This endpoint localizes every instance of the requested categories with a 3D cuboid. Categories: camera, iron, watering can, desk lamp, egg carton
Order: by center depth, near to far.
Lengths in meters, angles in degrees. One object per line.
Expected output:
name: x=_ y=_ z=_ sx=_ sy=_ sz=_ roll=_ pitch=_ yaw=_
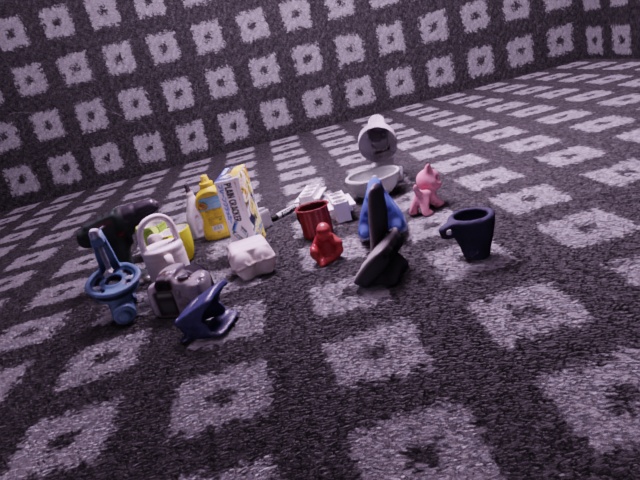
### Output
camera: x=-0.288 y=0.095 z=1.257 sx=0.143 sy=0.101 sz=0.137 roll=-7 pitch=20 yaw=20
watering can: x=-0.374 y=0.031 z=1.359 sx=0.172 sy=0.194 sz=0.101 roll=4 pitch=26 yaw=43
egg carton: x=-0.166 y=0.040 z=1.374 sx=0.107 sy=0.069 sz=0.150 roll=-18 pitch=19 yaw=-12
iron: x=0.144 y=-0.094 z=1.418 sx=0.118 sy=0.141 sz=0.258 roll=-11 pitch=19 yaw=9
desk lamp: x=0.193 y=-0.283 z=1.816 sx=0.117 sy=0.214 sz=0.203 roll=-11 pitch=19 yaw=11

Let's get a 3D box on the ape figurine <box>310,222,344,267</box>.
ape figurine: x=0.012 y=0.005 z=1.309 sx=0.077 sy=0.092 sz=0.076 roll=-11 pitch=19 yaw=11

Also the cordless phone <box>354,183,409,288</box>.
cordless phone: x=0.107 y=-0.010 z=1.136 sx=0.094 sy=0.185 sz=0.148 roll=-7 pitch=20 yaw=22

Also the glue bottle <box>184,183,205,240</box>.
glue bottle: x=-0.382 y=-0.092 z=1.750 sx=0.037 sy=0.173 sz=0.078 roll=5 pitch=27 yaw=45

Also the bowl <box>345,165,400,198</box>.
bowl: x=0.163 y=-0.165 z=1.717 sx=0.167 sy=0.075 sz=0.167 roll=-13 pitch=19 yaw=5

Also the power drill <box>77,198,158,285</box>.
power drill: x=-0.498 y=0.012 z=1.481 sx=0.229 sy=0.209 sz=0.075 roll=-13 pitch=19 yaw=4

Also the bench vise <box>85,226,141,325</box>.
bench vise: x=-0.484 y=0.069 z=1.289 sx=0.122 sy=0.220 sz=0.206 roll=-27 pitch=22 yaw=-33

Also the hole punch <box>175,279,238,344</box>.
hole punch: x=-0.226 y=0.136 z=1.108 sx=0.101 sy=0.091 sz=0.109 roll=-9 pitch=19 yaw=16

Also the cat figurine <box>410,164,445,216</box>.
cat figurine: x=0.274 y=-0.136 z=1.484 sx=0.067 sy=0.118 sz=0.128 roll=1 pitch=24 yaw=38

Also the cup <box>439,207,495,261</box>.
cup: x=0.291 y=-0.004 z=1.123 sx=0.118 sy=0.095 sz=0.091 roll=-20 pitch=19 yaw=-15
